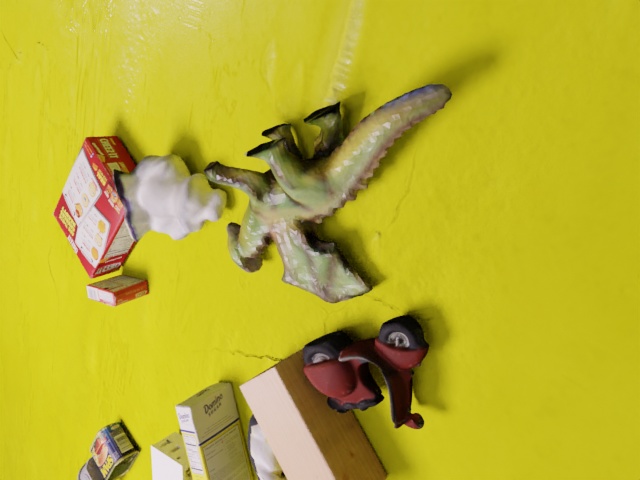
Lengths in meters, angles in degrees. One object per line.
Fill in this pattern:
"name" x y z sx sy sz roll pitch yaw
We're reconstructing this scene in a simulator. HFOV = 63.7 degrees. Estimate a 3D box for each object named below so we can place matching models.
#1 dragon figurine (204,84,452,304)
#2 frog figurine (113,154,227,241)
"dragon figurine" 0.002 -0.033 0.656 0.408 0.124 0.240 -6 114 39
"frog figurine" -0.224 -0.070 0.814 0.159 0.122 0.138 -8 87 2
